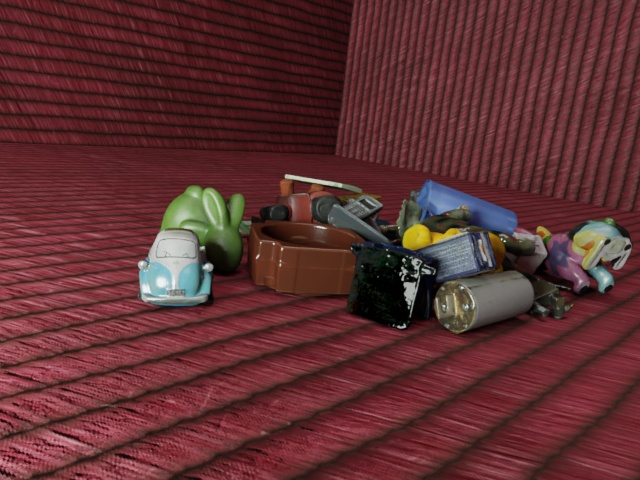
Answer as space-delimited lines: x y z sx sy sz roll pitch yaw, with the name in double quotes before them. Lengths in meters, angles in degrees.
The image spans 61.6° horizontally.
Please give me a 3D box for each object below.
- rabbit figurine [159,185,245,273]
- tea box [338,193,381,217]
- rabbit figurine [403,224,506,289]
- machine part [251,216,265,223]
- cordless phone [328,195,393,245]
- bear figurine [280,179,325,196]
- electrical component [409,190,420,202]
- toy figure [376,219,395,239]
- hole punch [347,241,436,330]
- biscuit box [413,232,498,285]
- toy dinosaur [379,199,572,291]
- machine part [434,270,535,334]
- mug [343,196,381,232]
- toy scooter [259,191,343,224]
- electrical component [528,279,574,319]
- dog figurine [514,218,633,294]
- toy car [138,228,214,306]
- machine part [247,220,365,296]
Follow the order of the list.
"rabbit figurine" -0.190 -0.016 0.970 0.170 0.159 0.121 35 18 33
"tea box" 0.094 -0.064 1.366 0.068 0.098 0.169 13 13 23
"rabbit figurine" 0.250 0.035 0.926 0.162 0.122 0.173 14 -21 -29
"machine part" -0.115 -0.042 1.244 0.084 0.039 0.139 20 16 11
"cordless phone" 0.105 -0.029 1.113 0.147 0.088 0.184 35 34 16
"bear figurine" -0.028 -0.104 1.418 0.120 0.131 0.196 13 21 15
"electrical component" 0.284 -0.081 1.492 0.058 0.114 0.134 14 13 34
"toy figure" 0.176 -0.015 1.290 0.154 0.057 0.064 11 18 -3
"hole punch" 0.115 0.066 0.819 0.142 0.115 0.092 17 9 35
"biscuit box" 0.176 0.042 0.857 0.059 0.063 0.203 -3 -13 -42
"toy dinosaur" 0.285 0.011 1.087 0.192 0.131 0.405 -4 18 -29
"machine part" 0.259 0.093 0.837 0.243 0.079 0.079 -5 18 -41
"mug" 0.093 -0.039 1.223 0.107 0.109 0.081 41 -9 -18
"toy scooter" -0.048 -0.067 1.172 0.184 0.075 0.135 -6 7 -19
"electrical component" 0.386 0.104 0.935 0.078 0.045 0.102 -26 20 -12
"dog figurine" 0.515 0.008 1.129 0.108 0.191 0.219 -6 33 -23
"toy car" -0.211 0.033 0.806 0.109 0.102 0.162 5 16 -13
"machine part" -0.024 0.029 0.950 0.201 0.087 0.202 4 12 -15
